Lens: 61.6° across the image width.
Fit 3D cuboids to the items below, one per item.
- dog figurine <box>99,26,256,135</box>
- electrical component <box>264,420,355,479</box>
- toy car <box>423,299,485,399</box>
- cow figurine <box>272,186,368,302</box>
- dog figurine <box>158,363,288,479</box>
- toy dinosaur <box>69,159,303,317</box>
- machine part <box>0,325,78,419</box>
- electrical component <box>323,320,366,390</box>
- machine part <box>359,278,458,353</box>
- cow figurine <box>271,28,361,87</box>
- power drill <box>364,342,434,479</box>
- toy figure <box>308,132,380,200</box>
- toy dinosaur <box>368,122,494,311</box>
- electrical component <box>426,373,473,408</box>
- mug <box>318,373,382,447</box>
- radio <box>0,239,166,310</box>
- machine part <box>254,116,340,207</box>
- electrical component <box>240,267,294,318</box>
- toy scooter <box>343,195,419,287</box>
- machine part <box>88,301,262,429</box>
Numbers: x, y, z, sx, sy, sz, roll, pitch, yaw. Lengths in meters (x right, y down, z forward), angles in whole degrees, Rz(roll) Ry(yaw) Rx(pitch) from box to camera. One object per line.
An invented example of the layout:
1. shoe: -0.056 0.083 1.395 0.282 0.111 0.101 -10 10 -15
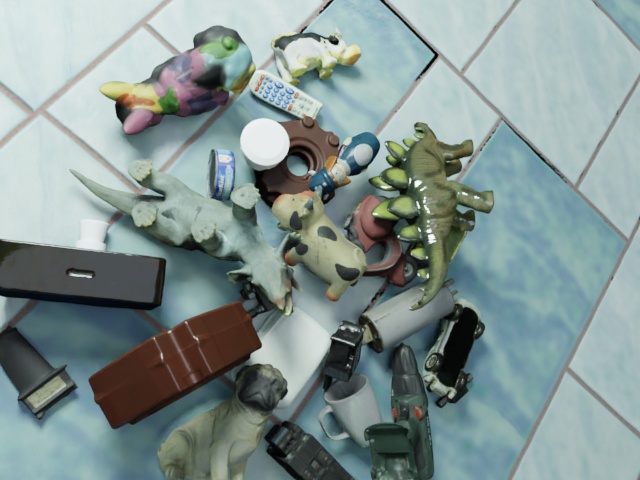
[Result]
1. dog figurine: -0.233 -0.249 0.866 0.219 0.192 0.108 -36 100 -38
2. electrical component: -0.026 0.348 0.854 0.134 0.115 0.058 47 64 -6
3. toy car: 0.250 0.199 1.004 0.073 0.056 0.202 38 57 -9
4. cow figurine: -0.002 -0.003 0.907 0.195 0.127 0.085 42 32 -4
5. dog figurine: -0.150 0.270 0.816 0.172 0.121 0.190 13 72 12
6. toy dinosaur: -0.188 -0.021 0.845 0.405 0.192 0.131 23 68 21
7. machine part: -0.425 0.185 0.782 0.084 0.039 0.139 -41 97 -14
8. electrical component: 0.038 0.204 0.909 0.048 0.075 0.119 15 108 16
9. machine part: 0.159 0.136 0.984 0.243 0.079 0.079 -25 89 -23
10. cow figurine: -0.007 -0.359 1.027 0.167 0.068 0.098 -22 82 -23
11. power drill: 0.134 0.303 0.894 0.086 0.207 0.232 -9 89 15
12. toy figure: 0.042 -0.132 0.945 0.064 0.057 0.154 44 67 5
13. toy dinosaur: 0.191 -0.070 0.945 0.199 0.105 0.472 5 47 -8
14. electrical component: 0.248 0.272 1.019 0.094 0.021 0.063 -32 91 -22
15. mug: 0.056 0.301 0.913 0.109 0.081 0.107 -31 101 -27
16. radio: -0.348 0.055 0.783 0.229 0.131 0.073 9 77 -18
17. machine part: -0.039 -0.136 0.975 0.179 0.056 0.179 3 80 -19
18. electrical component: -0.090 0.080 0.920 0.102 0.045 0.078 -24 87 -22
19. toy scooter: 0.095 0.014 0.987 0.135 0.075 0.183 -24 92 -19
20. machine part: -0.198 0.176 0.759 0.201 0.201 0.087 -34 81 22
